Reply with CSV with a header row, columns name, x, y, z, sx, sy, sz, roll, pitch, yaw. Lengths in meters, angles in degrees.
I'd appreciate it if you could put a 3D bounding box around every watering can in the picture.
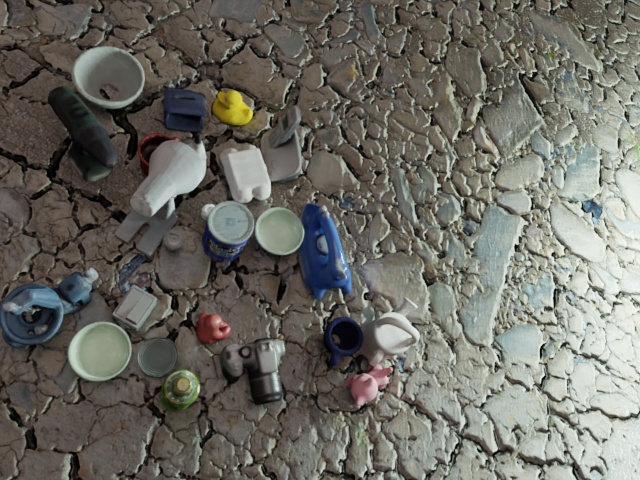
name,x,y,z,sx,sy,sz,roll,pitch,yaw
watering can,0.167,0.213,1.336,0.101,0.193,0.173,16,67,-11

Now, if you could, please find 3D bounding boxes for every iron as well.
name,x,y,z,sx,sy,sz,roll,pitch,yaw
iron,0.013,0.005,1.392,0.119,0.141,0.258,-9,74,-20

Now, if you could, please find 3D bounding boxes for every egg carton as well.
name,x,y,z,sx,sy,sz,roll,pitch,yaw
egg carton,-0.185,-0.165,1.431,0.107,0.069,0.150,-15,76,-22

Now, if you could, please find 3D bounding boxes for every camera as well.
name,x,y,z,sx,sy,sz,roll,pitch,yaw
camera,-0.138,0.292,1.261,0.143,0.100,0.137,-5,72,-19

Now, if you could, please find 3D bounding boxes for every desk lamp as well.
name,x,y,z,sx,sy,sz,roll,pitch,yaw
desk lamp,-0.356,-0.094,1.271,0.118,0.213,0.203,31,64,-4

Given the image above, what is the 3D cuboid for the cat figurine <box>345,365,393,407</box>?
name,x,y,z,sx,sy,sz,roll,pitch,yaw
cat figurine,0.114,0.330,1.318,0.128,0.117,0.067,-28,80,-24

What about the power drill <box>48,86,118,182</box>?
name,x,y,z,sx,sy,sz,roll,pitch,yaw
power drill,-0.514,-0.217,1.268,0.076,0.208,0.229,-34,83,-25

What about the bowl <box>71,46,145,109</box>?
name,x,y,z,sx,sy,sz,roll,pitch,yaw
bowl,-0.516,-0.385,1.403,0.168,0.074,0.167,6,69,-16

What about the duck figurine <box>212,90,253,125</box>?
name,x,y,z,sx,sy,sz,roll,pitch,yaw
duck figurine,-0.222,-0.349,1.478,0.105,0.086,0.077,21,66,-9

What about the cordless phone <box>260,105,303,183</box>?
name,x,y,z,sx,sy,sz,roll,pitch,yaw
cordless phone,-0.083,-0.238,1.426,0.094,0.185,0.147,-7,73,-20

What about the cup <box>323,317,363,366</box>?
name,x,y,z,sx,sy,sz,roll,pitch,yaw
cup,0.040,0.245,1.339,0.092,0.095,0.118,26,65,-7

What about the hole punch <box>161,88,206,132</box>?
name,x,y,z,sx,sy,sz,roll,pitch,yaw
hole punch,-0.340,-0.337,1.433,0.109,0.091,0.101,2,70,-17

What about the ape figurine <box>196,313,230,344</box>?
name,x,y,z,sx,sy,sz,roll,pitch,yaw
ape figurine,-0.239,0.191,1.271,0.076,0.092,0.078,-37,85,-25

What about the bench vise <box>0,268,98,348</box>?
name,x,y,z,sx,sy,sz,roll,pitch,yaw
bench vise,-0.547,0.112,1.130,0.121,0.219,0.208,33,64,-4

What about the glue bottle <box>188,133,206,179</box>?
name,x,y,z,sx,sy,sz,roll,pitch,yaw
glue bottle,-0.293,-0.204,1.353,0.037,0.173,0.078,-26,80,-24
